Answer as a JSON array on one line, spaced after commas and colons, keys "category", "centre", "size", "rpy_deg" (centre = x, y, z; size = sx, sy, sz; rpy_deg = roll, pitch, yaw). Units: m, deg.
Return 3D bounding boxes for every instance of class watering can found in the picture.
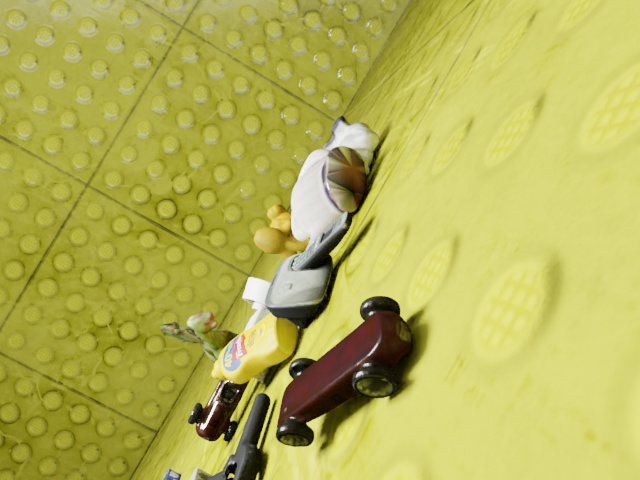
[{"category": "watering can", "centre": [0.003, -0.054, 1.075], "size": [0.221, 0.103, 0.355], "rpy_deg": [-35, 45, 49]}]

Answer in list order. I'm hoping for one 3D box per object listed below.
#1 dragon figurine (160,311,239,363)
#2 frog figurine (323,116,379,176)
[{"category": "dragon figurine", "centre": [-0.352, 0.294, 1.520], "size": [0.403, 0.242, 0.125], "rpy_deg": [-45, 21, 55]}, {"category": "frog figurine", "centre": [0.086, -0.193, 1.182], "size": [0.136, 0.121, 0.162], "rpy_deg": [-50, 46, 11]}]
